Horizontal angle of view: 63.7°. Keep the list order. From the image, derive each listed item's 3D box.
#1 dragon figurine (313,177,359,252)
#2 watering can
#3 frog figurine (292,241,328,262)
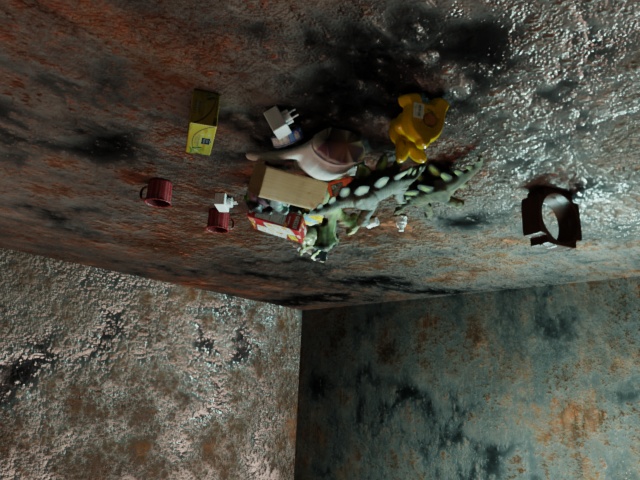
[{"bbox_3d":[0.005,-0.084,1.669,0.121,0.244,0.411,-15,-9,41],"label":"dragon figurine"},{"bbox_3d":[-0.020,-0.237,1.450,0.347,0.105,0.222,7,-16,-19],"label":"watering can"},{"bbox_3d":[-0.042,0.022,2.368,0.138,0.120,0.161,-9,37,-47],"label":"frog figurine"}]
